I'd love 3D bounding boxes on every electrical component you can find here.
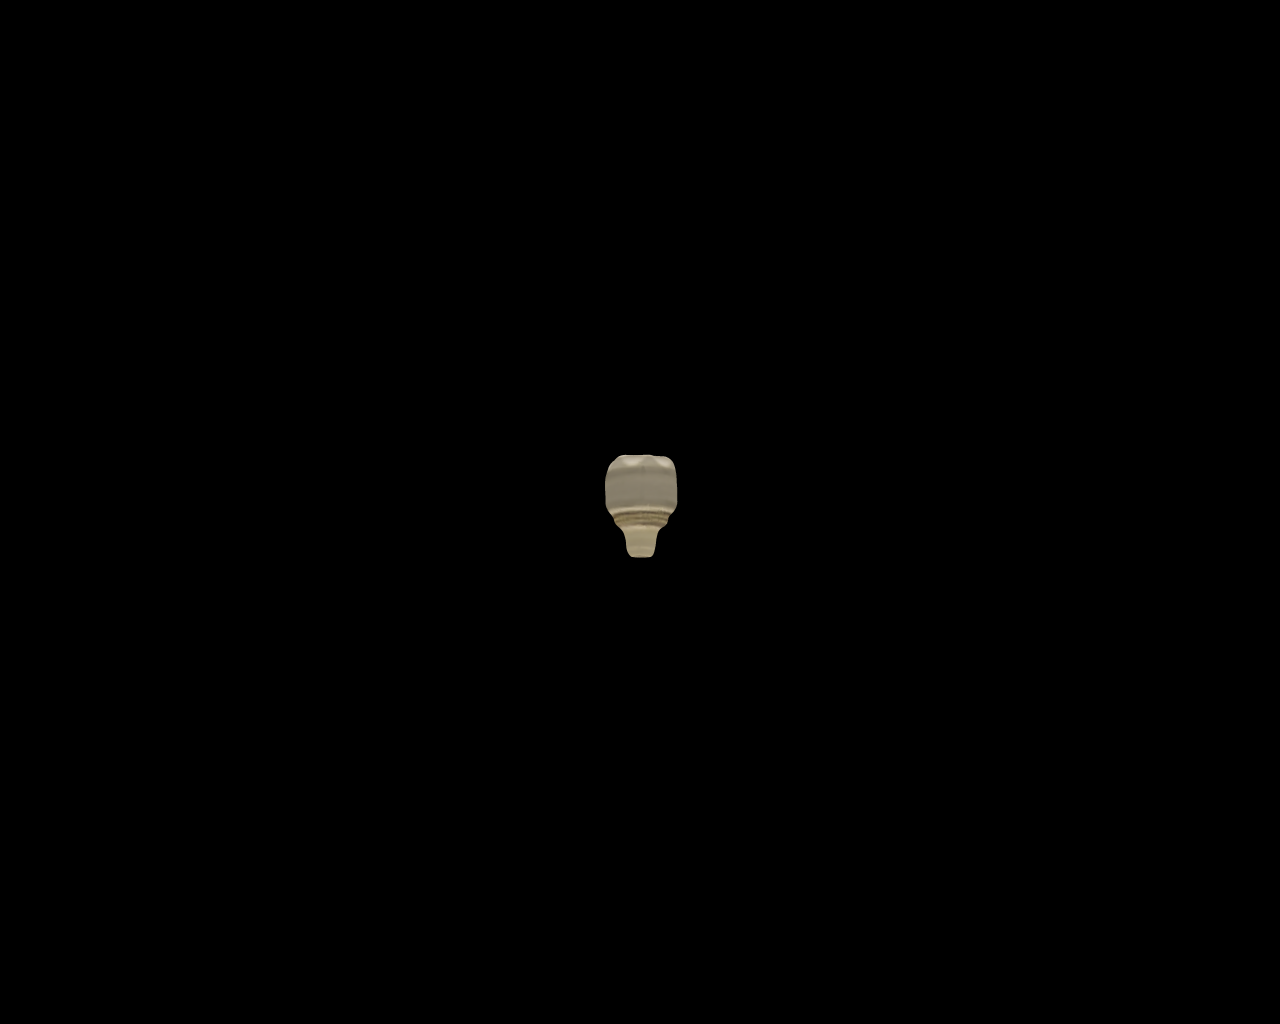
[{"bbox_3d":[0.001,-0.003,0.650,0.043,0.062,0.043,0,-9,0],"label":"electrical component"}]
